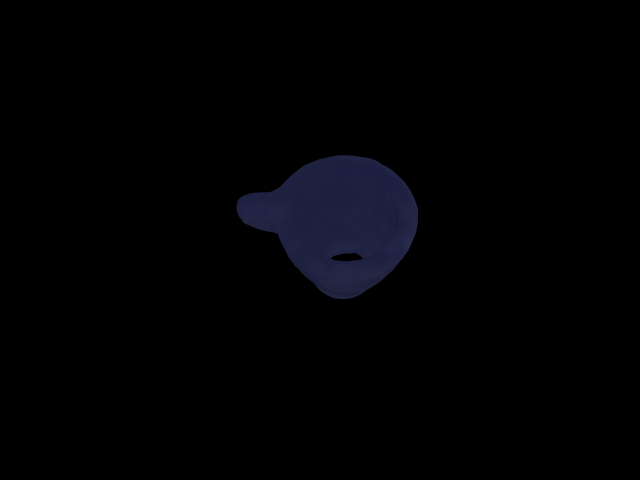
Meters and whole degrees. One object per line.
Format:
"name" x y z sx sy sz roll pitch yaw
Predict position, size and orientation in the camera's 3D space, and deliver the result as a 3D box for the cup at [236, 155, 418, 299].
"cup" 0.004 0.001 0.400 0.117 0.095 0.091 6 63 3
